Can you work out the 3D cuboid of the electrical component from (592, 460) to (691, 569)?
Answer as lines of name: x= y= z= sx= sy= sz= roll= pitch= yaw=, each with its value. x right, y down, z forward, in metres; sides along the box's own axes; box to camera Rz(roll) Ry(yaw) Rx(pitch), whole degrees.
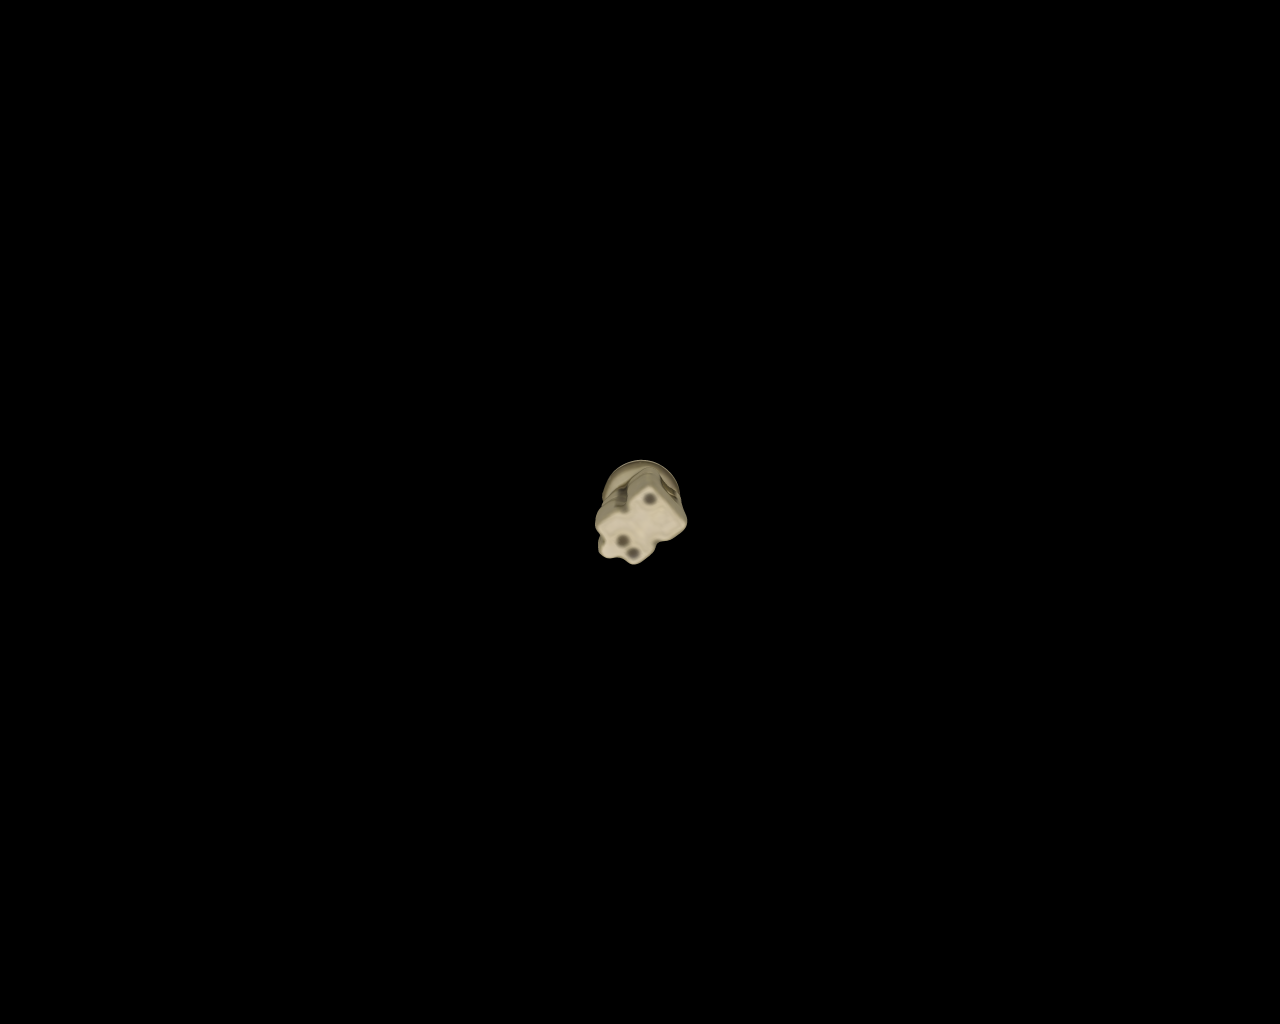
electrical component: x=0.001 y=-0.003 z=0.650 sx=0.066 sy=0.048 sz=0.055 roll=-36 pitch=19 yaw=15
